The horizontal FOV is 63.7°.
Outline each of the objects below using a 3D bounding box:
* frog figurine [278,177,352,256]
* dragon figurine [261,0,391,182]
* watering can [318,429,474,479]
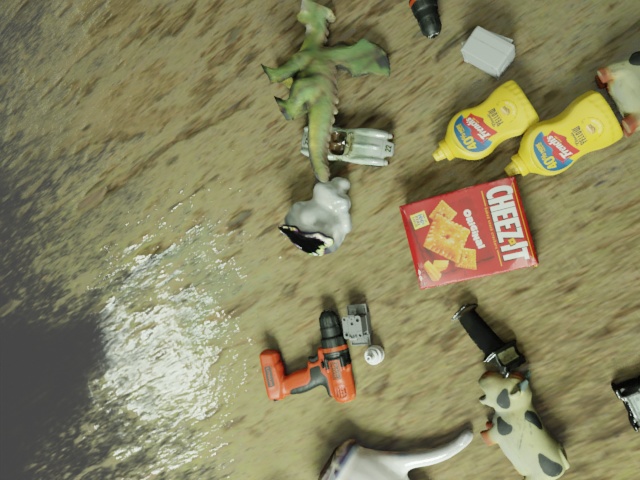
[{"bbox_3d":[0.003,-0.053,1.059,0.137,0.120,0.163,6,53,30],"label":"frog figurine"},{"bbox_3d":[0.026,-0.326,1.041,0.242,0.120,0.416,-27,69,5],"label":"dragon figurine"},{"bbox_3d":[0.120,0.457,0.962,0.226,0.103,0.349,30,84,22],"label":"watering can"}]
